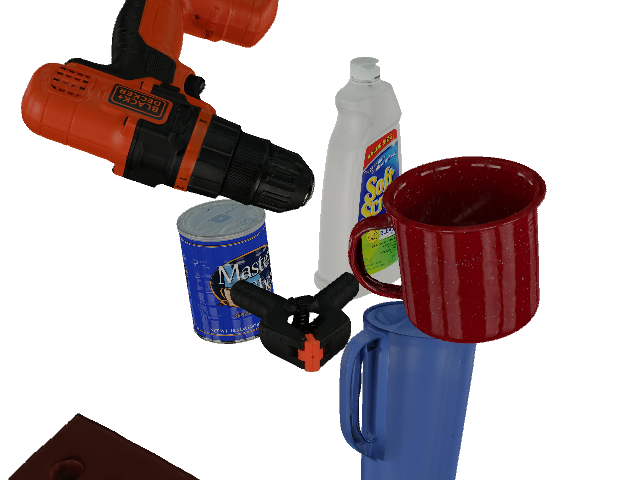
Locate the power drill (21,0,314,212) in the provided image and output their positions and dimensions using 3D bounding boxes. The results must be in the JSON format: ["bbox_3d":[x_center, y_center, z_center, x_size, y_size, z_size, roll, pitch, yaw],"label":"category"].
[{"bbox_3d":[-0.080,-0.109,0.700,0.184,0.187,0.057,20,-44,-8],"label":"power drill"}]

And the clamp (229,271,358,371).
[{"bbox_3d":[-0.026,0.067,0.940,0.120,0.039,0.171,-7,16,5],"label":"clamp"}]

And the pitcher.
[{"bbox_3d":[0.099,0.200,1.233,0.149,0.243,0.145,5,14,7],"label":"pitcher"}]

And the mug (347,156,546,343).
[{"bbox_3d":[0.075,0.008,0.629,0.117,0.081,0.093,-6,29,6],"label":"mug"}]

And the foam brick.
[{"bbox_3d":[-0.084,0.119,0.439,0.078,0.051,0.052,21,45,26],"label":"foam brick"}]

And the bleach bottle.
[{"bbox_3d":[0.042,-0.068,1.143,0.102,0.251,0.068,-21,31,-37],"label":"bleach bottle"}]

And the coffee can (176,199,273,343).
[{"bbox_3d":[-0.109,0.035,1.255,0.103,0.140,0.103,-4,26,2],"label":"coffee can"}]
